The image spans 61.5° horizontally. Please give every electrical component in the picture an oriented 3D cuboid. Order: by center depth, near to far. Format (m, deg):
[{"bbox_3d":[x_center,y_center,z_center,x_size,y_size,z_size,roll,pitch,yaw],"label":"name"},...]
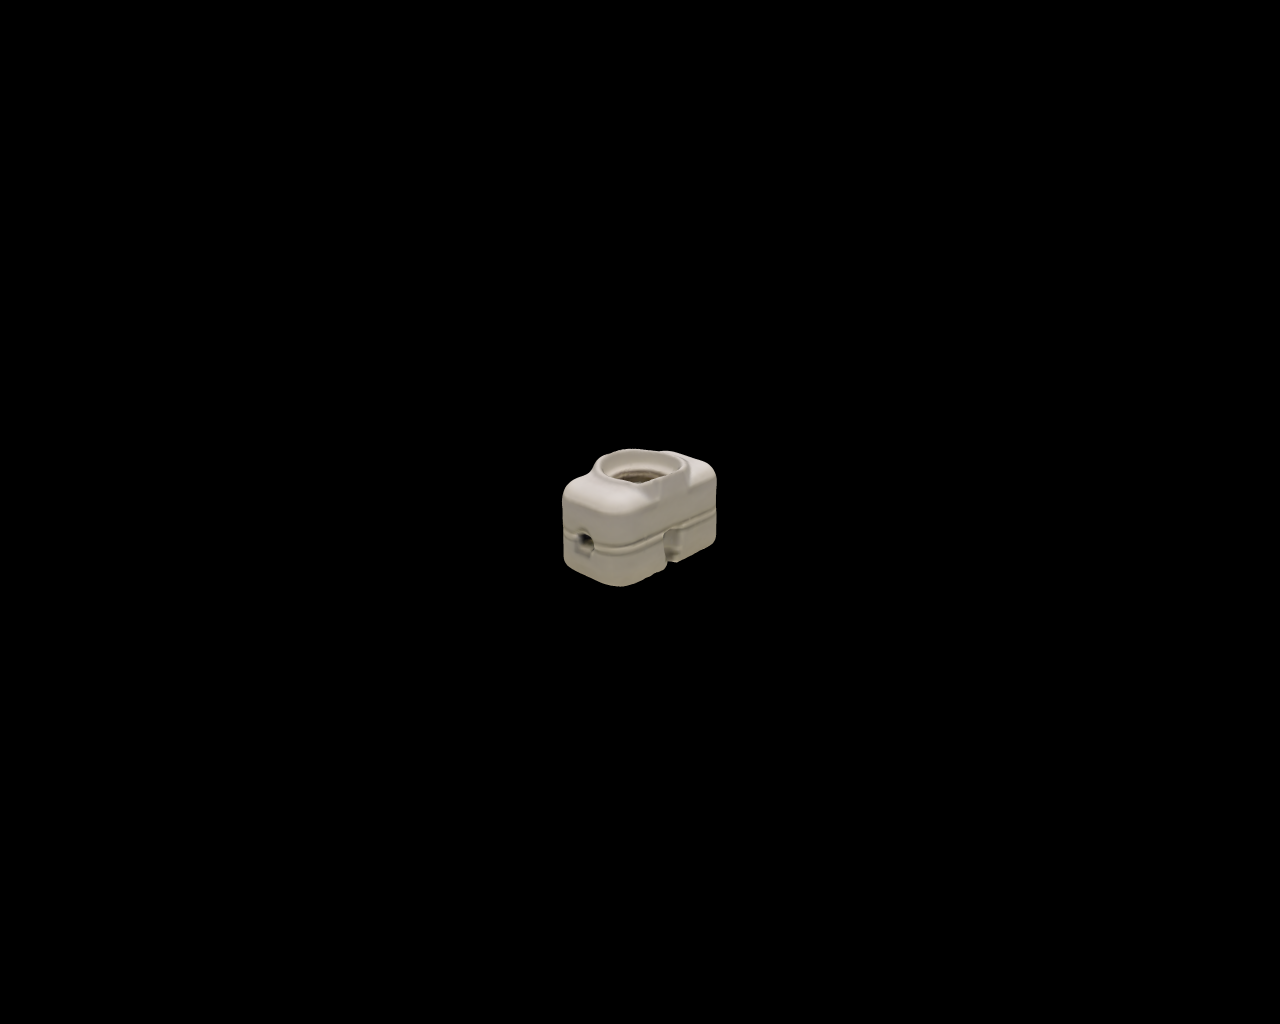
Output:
[{"bbox_3d":[0.001,-0.003,0.650,0.054,0.059,0.095,22,32,40],"label":"electrical component"}]
